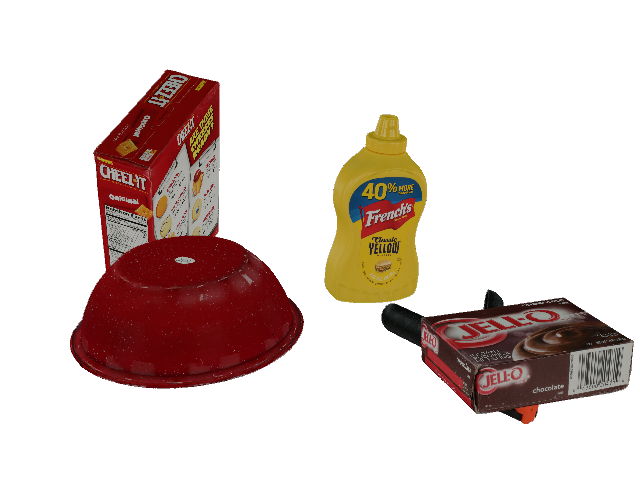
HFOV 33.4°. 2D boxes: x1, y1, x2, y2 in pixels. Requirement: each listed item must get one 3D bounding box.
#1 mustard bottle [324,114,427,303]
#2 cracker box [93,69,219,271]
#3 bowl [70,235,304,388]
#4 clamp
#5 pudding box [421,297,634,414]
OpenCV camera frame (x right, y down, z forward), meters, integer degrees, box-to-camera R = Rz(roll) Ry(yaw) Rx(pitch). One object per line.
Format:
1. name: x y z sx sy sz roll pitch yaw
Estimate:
1. mustard bottle: 0.059 -0.033 1.082 0.096 0.192 0.058 -2 22 -18
2. cracker box: -0.169 -0.047 1.136 0.072 0.214 0.164 16 43 13
3. bowl: -0.093 0.038 0.731 0.162 0.055 0.162 -2 22 1
4. clamp: 0.145 0.093 0.921 0.120 0.039 0.172 -17 38 -26
5. pudding box: 0.134 0.074 0.707 0.113 0.039 0.090 -5 18 -16
